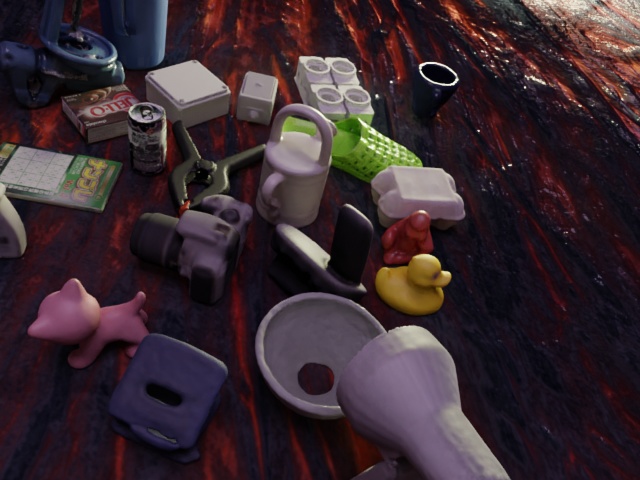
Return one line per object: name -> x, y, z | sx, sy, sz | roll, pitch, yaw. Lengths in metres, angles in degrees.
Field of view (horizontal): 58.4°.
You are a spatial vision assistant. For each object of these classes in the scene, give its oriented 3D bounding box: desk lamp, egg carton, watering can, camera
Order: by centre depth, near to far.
desk lamp -> 0.095, 0.220, 0.561 | 0.118, 0.213, 0.203 | -11, 52, -24
camera -> -0.173, -0.007, 0.772 | 0.137, 0.101, 0.143 | 17, 46, 0
watering can -> -0.033, -0.122, 0.852 | 0.101, 0.194, 0.173 | 13, 46, -3
egg carton -> 0.160, -0.069, 0.944 | 0.150, 0.069, 0.107 | 1, 48, -15

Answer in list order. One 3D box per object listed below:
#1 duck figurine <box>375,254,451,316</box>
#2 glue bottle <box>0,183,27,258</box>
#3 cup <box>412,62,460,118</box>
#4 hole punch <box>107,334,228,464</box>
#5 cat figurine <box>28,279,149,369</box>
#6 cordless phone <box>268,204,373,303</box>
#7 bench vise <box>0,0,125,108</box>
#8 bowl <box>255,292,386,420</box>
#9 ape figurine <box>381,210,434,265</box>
duck figurine -> 0.135, 0.054, 0.813 | 0.104, 0.086, 0.077 | 16, 46, -1
glue bottle -> -0.409, -0.045, 0.691 | 0.078, 0.173, 0.037 | 4, 47, -12
cup -> 0.220, -0.284, 1.142 | 0.091, 0.095, 0.118 | 13, 46, -4
hole punch -> -0.162, 0.171, 0.618 | 0.108, 0.091, 0.101 | 22, 46, 5
cat figurine -> -0.258, 0.088, 0.649 | 0.128, 0.118, 0.067 | -10, 52, -24
cordless phone -> 0.007, 0.003, 0.755 | 0.147, 0.185, 0.094 | 39, 50, 20
bench vise -> -0.417, -0.317, 0.906 | 0.121, 0.220, 0.208 | 40, 50, 21
bowl -> 0.000, 0.150, 0.694 | 0.167, 0.075, 0.167 | 8, 47, -8
ape figurine -> 0.138, -0.008, 0.866 | 0.077, 0.092, 0.076 | 30, 47, 12
